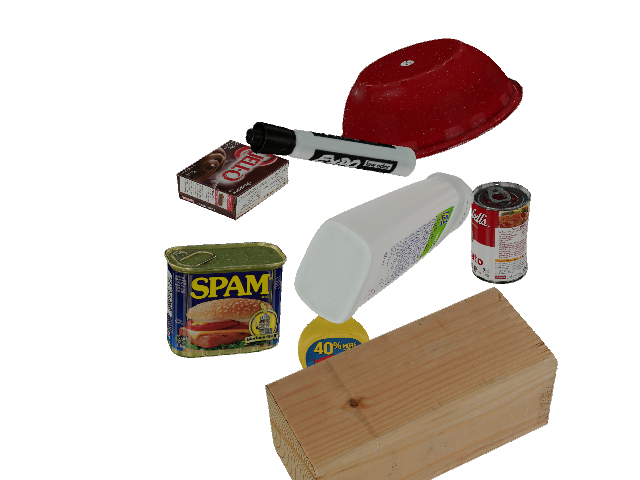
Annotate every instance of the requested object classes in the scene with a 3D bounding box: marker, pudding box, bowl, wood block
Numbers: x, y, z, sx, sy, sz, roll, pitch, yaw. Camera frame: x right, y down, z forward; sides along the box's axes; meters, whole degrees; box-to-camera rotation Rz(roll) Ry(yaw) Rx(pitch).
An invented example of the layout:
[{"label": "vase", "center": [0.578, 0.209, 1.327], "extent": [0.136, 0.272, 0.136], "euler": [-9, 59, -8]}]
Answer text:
[{"label": "marker", "center": [0.008, -0.056, 0.655], "extent": [0.120, 0.020, 0.020], "euler": [6, -4, -35]}, {"label": "pudding box", "center": [-0.105, -0.075, 1.294], "extent": [0.090, 0.039, 0.113], "euler": [20, 39, 27]}, {"label": "bowl", "center": [0.082, -0.124, 0.886], "extent": [0.162, 0.055, 0.162], "euler": [-18, 24, 8]}, {"label": "wood block", "center": [0.071, 0.129, 0.837], "extent": [0.205, 0.090, 0.091], "euler": [-21, 47, -16]}]

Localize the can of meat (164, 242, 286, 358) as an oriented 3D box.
[{"label": "can of meat", "center": [-0.083, 0.051, 0.924], "extent": [0.102, 0.084, 0.057], "euler": [-3, 20, -18]}]

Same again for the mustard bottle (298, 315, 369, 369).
[{"label": "mustard bottle", "center": [0.019, 0.157, 1.412], "extent": [0.096, 0.192, 0.058], "euler": [-1, 17, -5]}]

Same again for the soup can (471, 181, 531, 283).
[{"label": "soup can", "center": [0.211, -0.009, 1.251], "extent": [0.068, 0.102, 0.068], "euler": [-3, 30, 2]}]

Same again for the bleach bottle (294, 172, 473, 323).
[{"label": "bleach bottle", "center": [0.080, -0.007, 1.062], "extent": [0.068, 0.103, 0.250], "euler": [38, 34, 20]}]
